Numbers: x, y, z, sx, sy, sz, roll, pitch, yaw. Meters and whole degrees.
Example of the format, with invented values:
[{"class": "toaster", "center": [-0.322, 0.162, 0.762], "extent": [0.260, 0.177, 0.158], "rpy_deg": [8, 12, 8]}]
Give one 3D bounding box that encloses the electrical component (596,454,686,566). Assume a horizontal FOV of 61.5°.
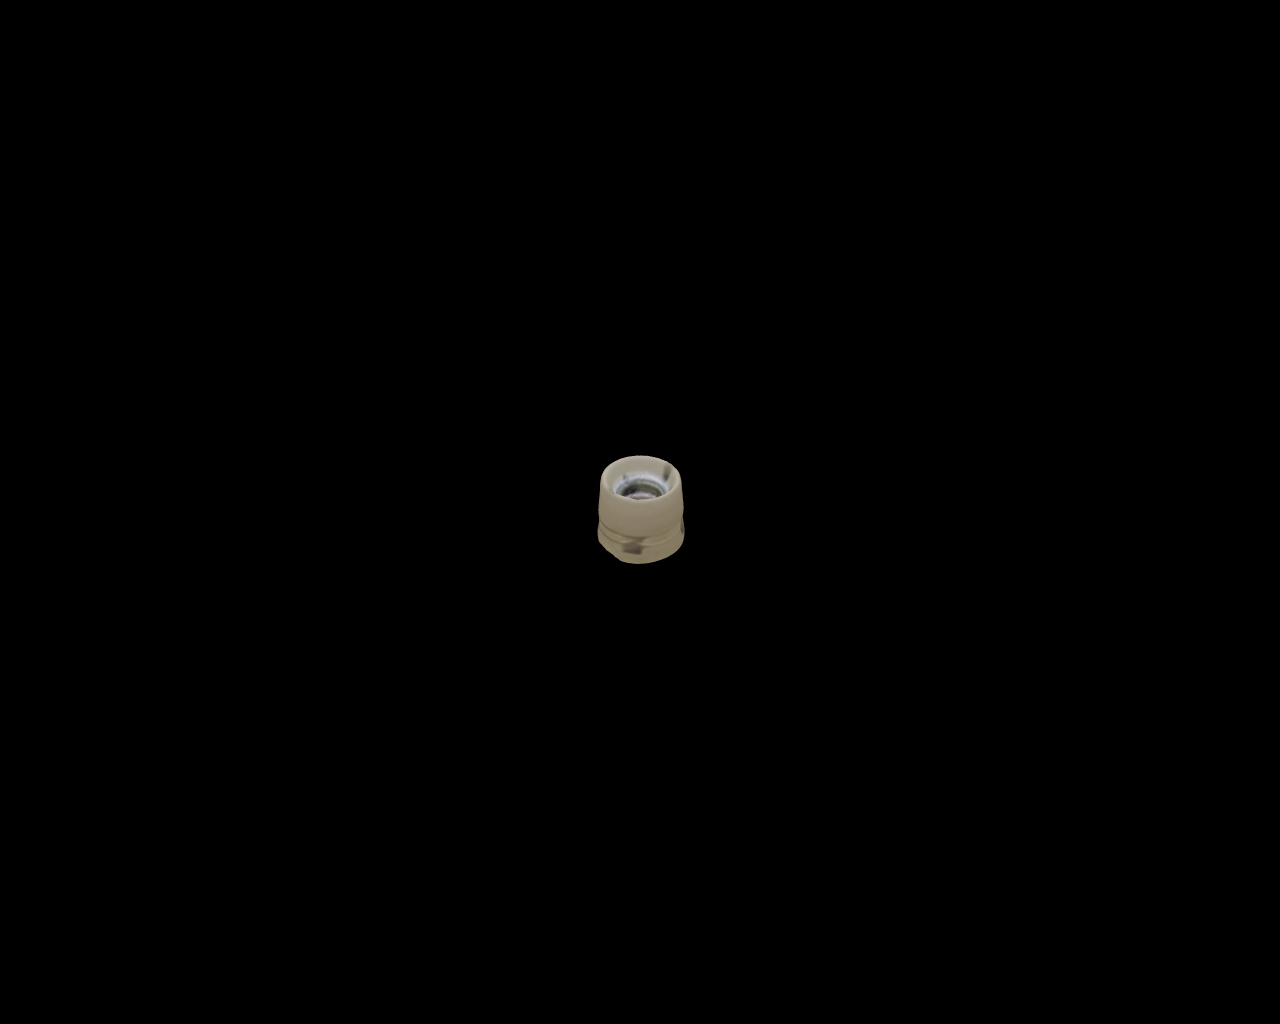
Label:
[{"class": "electrical component", "center": [0.001, -0.003, 0.650], "extent": [0.055, 0.047, 0.055], "rpy_deg": [0, 38, 0]}]
